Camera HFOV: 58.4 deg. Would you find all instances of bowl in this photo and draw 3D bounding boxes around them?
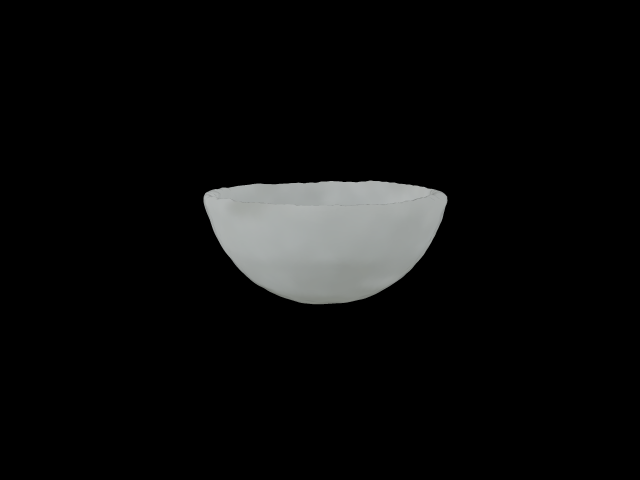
[{"bbox_3d":[0.004,0.001,0.400,0.167,0.075,0.167,0,11,0],"label":"bowl"}]
